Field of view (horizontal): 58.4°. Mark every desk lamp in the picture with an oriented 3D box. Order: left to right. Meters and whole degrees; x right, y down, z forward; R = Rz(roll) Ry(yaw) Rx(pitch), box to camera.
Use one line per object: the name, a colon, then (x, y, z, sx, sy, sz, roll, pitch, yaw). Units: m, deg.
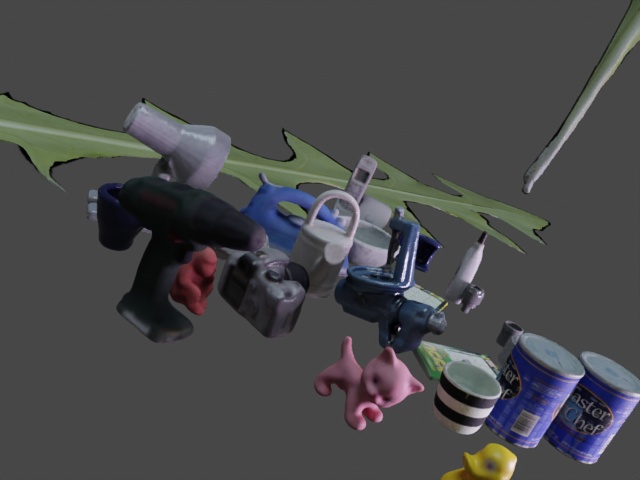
desk lamp: (-0.283, -0.123, 1.014, 0.204, 0.213, 0.117, 12, 22, -28)

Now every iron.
iron: (-0.037, -0.032, 1.158, 0.258, 0.141, 0.118, 21, 20, -7)

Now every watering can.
watering can: (0.012, 0.004, 1.037, 0.101, 0.194, 0.172, 9, 24, -34)

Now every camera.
camera: (-0.068, 0.071, 0.916, 0.142, 0.101, 0.137, 37, 24, 34)

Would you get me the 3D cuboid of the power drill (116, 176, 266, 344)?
power drill: (-0.185, 0.024, 0.748, 0.229, 0.208, 0.076, 32, 21, 24)

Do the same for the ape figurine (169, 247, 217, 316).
ape figurine: (-0.181, 0.053, 0.850, 0.076, 0.092, 0.078, 31, 21, 22)

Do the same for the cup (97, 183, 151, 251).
cup: (-0.305, -0.026, 0.912, 0.117, 0.095, 0.092, 29, 20, 16)

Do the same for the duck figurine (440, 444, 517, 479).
duck figurine: (0.203, 0.284, 0.683, 0.105, 0.086, 0.077, 18, 20, -14)

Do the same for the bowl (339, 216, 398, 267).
bowl: (0.090, 0.015, 1.275, 0.167, 0.075, 0.167, 20, 20, -7)

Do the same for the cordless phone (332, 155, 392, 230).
cordless phone: (0.126, -0.115, 1.488, 0.147, 0.185, 0.094, 25, 20, 5)

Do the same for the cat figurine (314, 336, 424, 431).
cat figurine: (0.067, 0.180, 0.754, 0.067, 0.118, 0.127, -1, 30, -48)

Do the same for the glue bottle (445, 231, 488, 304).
glue bottle: (0.335, 0.057, 1.291, 0.037, 0.173, 0.078, 24, 19, 5)

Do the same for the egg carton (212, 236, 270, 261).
egg carton: (-0.171, -0.007, 1.050, 0.150, 0.069, 0.107, 28, 20, 15)

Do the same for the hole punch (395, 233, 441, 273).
hole punch: (0.232, 0.013, 1.412, 0.108, 0.091, 0.101, 22, 19, -3)

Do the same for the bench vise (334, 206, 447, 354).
bench vise: (0.142, 0.067, 0.979, 0.207, 0.220, 0.122, 29, 20, 18)
